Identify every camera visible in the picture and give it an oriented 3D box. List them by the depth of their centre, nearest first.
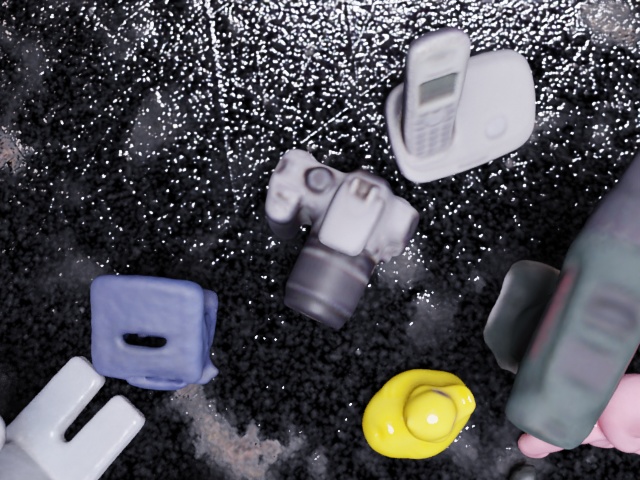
[{"bbox_3d":[0.005,0.002,0.532,0.143,0.101,0.137,24,79,8],"label":"camera"}]

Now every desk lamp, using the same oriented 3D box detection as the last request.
[{"bbox_3d":[-0.273,0.191,0.444,0.118,0.213,0.203,38,82,11],"label":"desk lamp"}]

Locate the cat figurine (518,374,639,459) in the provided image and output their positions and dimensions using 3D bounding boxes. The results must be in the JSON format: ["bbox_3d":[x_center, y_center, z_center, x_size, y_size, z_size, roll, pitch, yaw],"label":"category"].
[{"bbox_3d":[0.237,0.149,0.477,0.128,0.118,0.067,-11,76,1],"label":"cat figurine"}]

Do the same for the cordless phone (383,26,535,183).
[{"bbox_3d":[0.132,-0.133,0.513,0.147,0.185,0.094,-22,77,-2],"label":"cordless phone"}]

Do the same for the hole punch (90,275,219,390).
[{"bbox_3d":[-0.151,0.085,0.525,0.108,0.091,0.101,4,77,4],"label":"hole punch"}]

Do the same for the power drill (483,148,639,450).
[{"bbox_3d":[0.201,0.045,0.456,0.075,0.208,0.230,23,79,8],"label":"power drill"}]

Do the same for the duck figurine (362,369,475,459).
[{"bbox_3d":[0.088,0.153,0.500,0.104,0.086,0.077,-22,77,-2],"label":"duck figurine"}]
